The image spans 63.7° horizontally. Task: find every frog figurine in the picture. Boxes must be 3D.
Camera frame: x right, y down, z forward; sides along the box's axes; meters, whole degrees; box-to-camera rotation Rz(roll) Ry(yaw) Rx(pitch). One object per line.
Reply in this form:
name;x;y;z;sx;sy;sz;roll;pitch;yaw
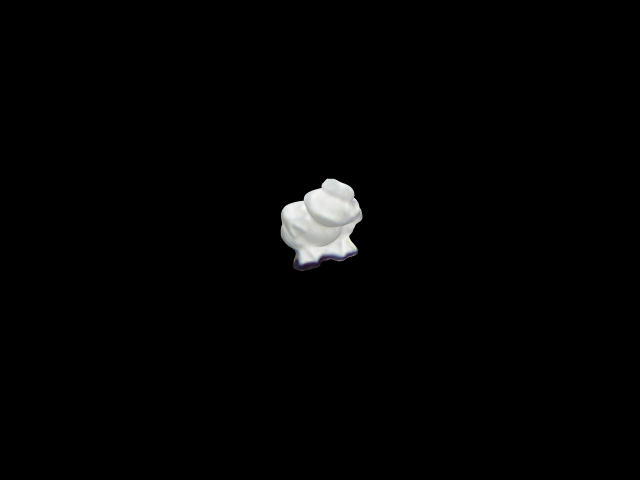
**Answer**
frog figurine;0.003;-0.043;0.850;0.137;0.155;0.126;0;39;0
